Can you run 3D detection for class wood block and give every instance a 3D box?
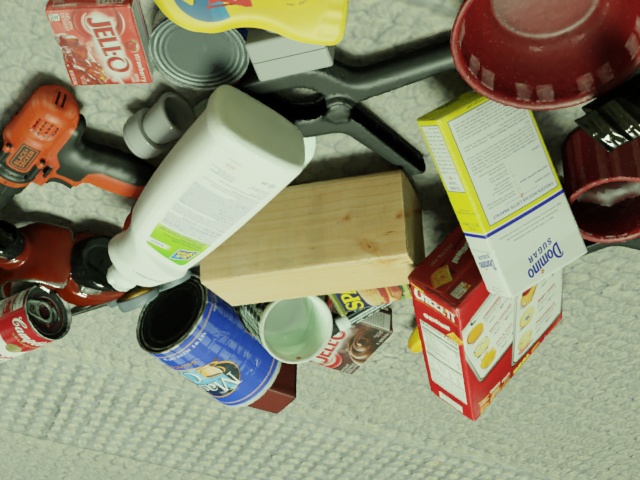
[{"bbox_3d":[-0.007,0.001,1.054,0.206,0.090,0.090,-8,158,15],"label":"wood block"}]

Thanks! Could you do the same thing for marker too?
[{"bbox_3d":[0.046,0.079,1.182,0.121,0.020,0.020,-30,139,-4],"label":"marker"}]

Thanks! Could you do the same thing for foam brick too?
[{"bbox_3d":[-0.061,0.161,1.289,0.051,0.078,0.053,19,139,-22],"label":"foam brick"}]

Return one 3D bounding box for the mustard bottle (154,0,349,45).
[{"bbox_3d":[-0.072,-0.207,0.820,0.191,0.058,0.096,6,100,-2],"label":"mustard bottle"}]

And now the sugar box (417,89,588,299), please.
[{"bbox_3d":[0.162,-0.047,0.942,0.093,0.048,0.176,-28,107,-18],"label":"sugar box"}]

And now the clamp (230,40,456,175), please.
[{"bbox_3d":[0.024,-0.131,0.947,0.209,0.036,0.165,10,141,-14],"label":"clamp"}]

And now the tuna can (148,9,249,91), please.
[{"bbox_3d":[-0.101,-0.169,0.909,0.086,0.033,0.086,2,142,1],"label":"tuna can"}]

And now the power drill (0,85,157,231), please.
[{"bbox_3d":[-0.234,-0.053,1.045,0.187,0.057,0.185,26,136,-27],"label":"power drill"}]

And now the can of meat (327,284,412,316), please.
[{"bbox_3d":[0.048,0.030,1.134,0.084,0.057,0.102,-14,139,15],"label":"can of meat"}]

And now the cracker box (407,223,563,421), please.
[{"bbox_3d":[0.172,0.060,1.079,0.072,0.164,0.213,32,155,32],"label":"cracker box"}]

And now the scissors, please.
[{"bbox_3d":[-0.231,0.072,1.189,0.202,0.096,0.016,-22,100,25],"label":"scissors"}]

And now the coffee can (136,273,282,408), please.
[{"bbox_3d":[-0.124,0.116,1.214,0.103,0.103,0.140,-22,135,28],"label":"coffee can"}]

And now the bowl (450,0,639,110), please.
[{"bbox_3d":[0.184,-0.180,0.859,0.162,0.055,0.162,1,141,1],"label":"bowl"}]

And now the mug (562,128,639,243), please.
[{"bbox_3d":[0.280,-0.056,0.990,0.117,0.081,0.093,6,142,-3],"label":"mug"}]

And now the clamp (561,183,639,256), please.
[{"bbox_3d":[0.298,-0.024,1.066,0.172,0.039,0.120,-9,145,19],"label":"clamp"}]

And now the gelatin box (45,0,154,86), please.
[{"bbox_3d":[-0.186,-0.173,0.912,0.073,0.030,0.089,-1,142,5],"label":"gelatin box"}]

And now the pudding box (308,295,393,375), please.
[{"bbox_3d":[0.022,0.108,1.247,0.090,0.039,0.114,18,138,-17],"label":"pudding box"}]

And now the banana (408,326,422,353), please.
[{"bbox_3d":[0.136,0.063,1.178,0.069,0.037,0.198,-13,148,-9],"label":"banana"}]

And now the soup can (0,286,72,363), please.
[{"bbox_3d":[-0.347,0.098,1.234,0.102,0.068,0.068,-22,135,29],"label":"soup can"}]

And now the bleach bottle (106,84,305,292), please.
[{"bbox_3d":[-0.126,-0.030,0.979,0.102,0.068,0.251,28,130,-28],"label":"bleach bottle"}]
